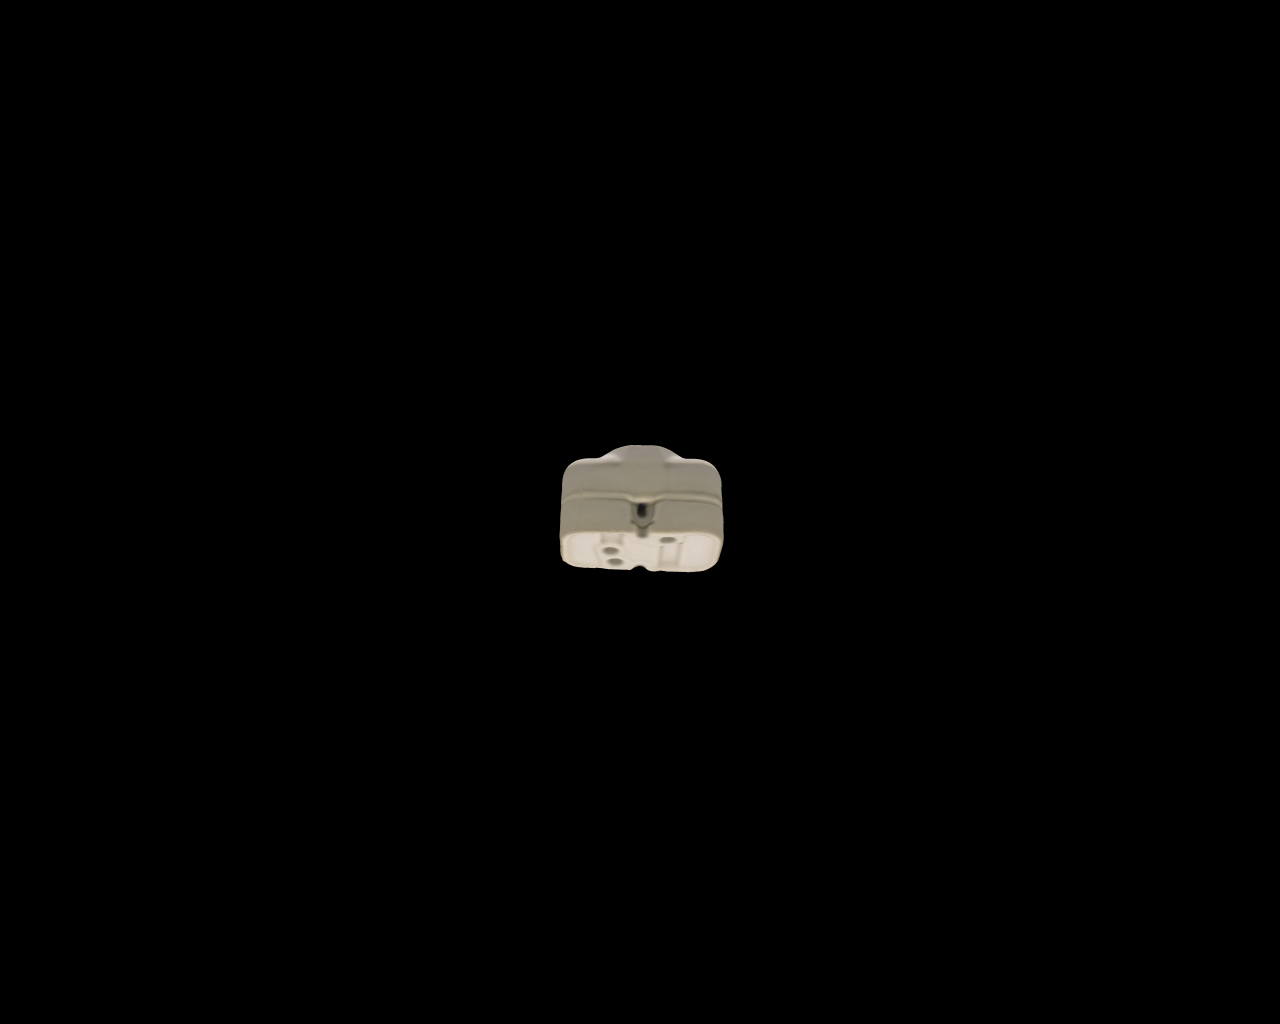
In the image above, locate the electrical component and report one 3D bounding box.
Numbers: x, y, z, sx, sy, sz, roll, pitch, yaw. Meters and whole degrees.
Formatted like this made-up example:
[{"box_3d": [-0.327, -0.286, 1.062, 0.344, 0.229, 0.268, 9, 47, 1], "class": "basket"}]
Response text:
[{"box_3d": [0.001, -0.003, 0.650, 0.095, 0.059, 0.053, 1, -28, -2], "class": "electrical component"}]
